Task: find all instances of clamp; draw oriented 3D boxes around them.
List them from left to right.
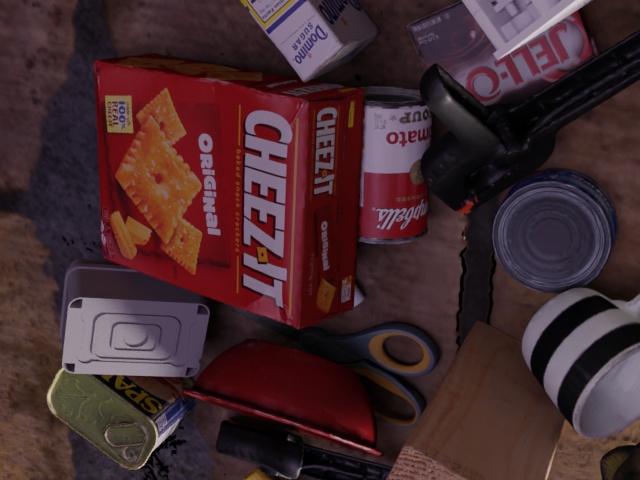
[{"bbox_3d":[-0.033,0.170,0.848,0.172,0.120,0.039,3,70,40],"label":"clamp"},{"bbox_3d":[0.110,-0.069,0.688,0.210,0.164,0.036,126,130,-61],"label":"clamp"}]

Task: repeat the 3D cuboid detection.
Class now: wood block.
[{"bbox_3d":[0.107,0.148,0.736,0.090,0.205,0.091,28,115,11],"label":"wood block"}]

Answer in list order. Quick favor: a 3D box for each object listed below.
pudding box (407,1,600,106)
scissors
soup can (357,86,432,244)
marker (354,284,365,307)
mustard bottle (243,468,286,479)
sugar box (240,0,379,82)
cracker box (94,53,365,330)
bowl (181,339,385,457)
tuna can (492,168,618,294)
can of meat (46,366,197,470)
[{"bbox_3d":[0.129,-0.129,0.731,0.114,0.039,0.090,-19,100,26],"label":"pudding box"},{"bbox_3d":[0.010,0.072,0.855,0.202,0.016,0.096,39,119,5],"label":"scissors"},{"bbox_3d":[0.046,-0.055,0.772,0.069,0.068,0.102,7,109,19],"label":"soup can"},{"bbox_3d":[-0.005,0.001,0.837,0.020,0.020,0.121,-33,93,27],"label":"marker"},{"bbox_3d":[0.001,0.272,0.900,0.096,0.058,0.191,-38,91,29],"label":"mustard bottle"},{"bbox_3d":[-0.036,-0.196,0.744,0.048,0.093,0.176,-40,90,26],"label":"sugar box"},{"bbox_3d":[-0.074,-0.043,0.787,0.214,0.071,0.164,16,113,37],"label":"cracker box"},{"bbox_3d":[-0.021,0.115,0.815,0.162,0.162,0.055,14,78,17],"label":"bowl"},{"bbox_3d":[0.166,-0.006,0.759,0.086,0.033,0.086,7,109,19],"label":"tuna can"},{"bbox_3d":[-0.164,0.133,0.906,0.102,0.083,0.057,35,115,8],"label":"can of meat"}]
